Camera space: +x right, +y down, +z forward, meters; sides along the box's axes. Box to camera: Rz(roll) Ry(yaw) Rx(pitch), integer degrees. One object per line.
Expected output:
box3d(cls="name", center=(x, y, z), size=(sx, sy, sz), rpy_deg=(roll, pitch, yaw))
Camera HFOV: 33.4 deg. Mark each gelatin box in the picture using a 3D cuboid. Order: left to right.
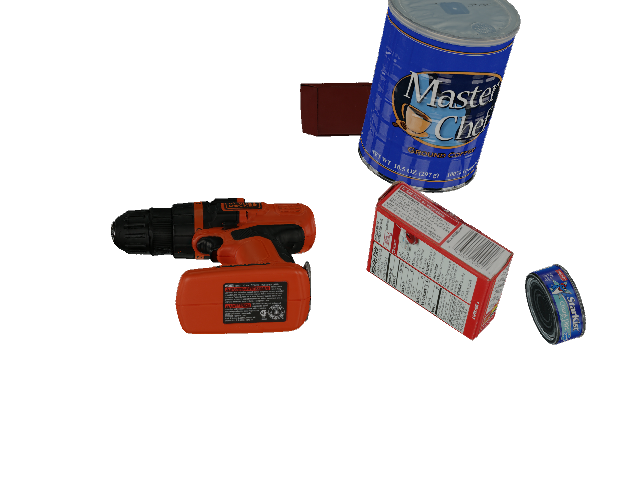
box3d(cls="gelatin box", center=(0.073, 0.013, 0.675), size=(0.089, 0.030, 0.073), rpy_deg=(35, -29, 21))

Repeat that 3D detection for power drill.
box3d(cls="power drill", center=(-0.087, 0.014, 0.903), size=(0.184, 0.057, 0.188), rpy_deg=(-3, 23, -7))

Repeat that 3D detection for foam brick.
box3d(cls="foam brick", center=(0.024, -0.134, 1.093), size=(0.078, 0.051, 0.053), rpy_deg=(-3, 13, -19))

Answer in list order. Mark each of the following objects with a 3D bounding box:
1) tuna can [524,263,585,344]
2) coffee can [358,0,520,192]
box3d(cls="tuna can", center=(0.260, 0.071, 1.187), size=(0.033, 0.086, 0.086), rpy_deg=(-17, 2, -8))
box3d(cls="coffee can", center=(0.092, -0.124, 0.857), size=(0.102, 0.140, 0.103), rpy_deg=(7, 38, -5))
